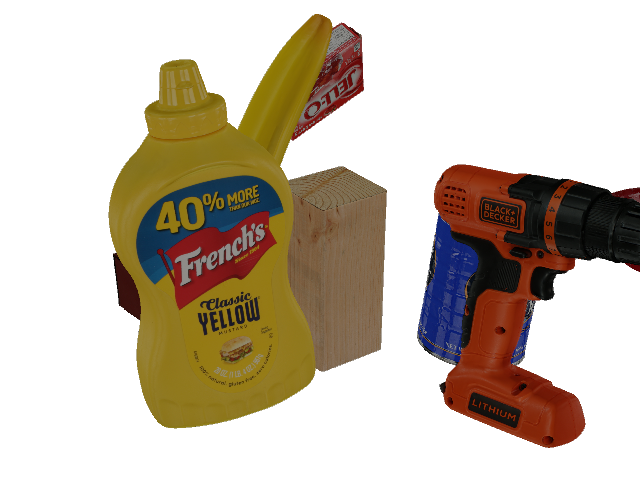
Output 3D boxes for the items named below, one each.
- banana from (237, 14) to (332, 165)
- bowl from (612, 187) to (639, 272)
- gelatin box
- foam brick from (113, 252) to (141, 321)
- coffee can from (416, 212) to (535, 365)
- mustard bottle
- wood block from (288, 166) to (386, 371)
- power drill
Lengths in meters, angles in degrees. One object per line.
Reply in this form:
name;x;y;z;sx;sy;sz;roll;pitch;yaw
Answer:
banana;-0.036;-0.068;0.746;0.037;0.197;0.070;31;-28;-27
bowl;0.361;-0.005;1.104;0.162;0.055;0.162;-3;23;1
gelatin box;-0.002;-0.141;0.948;0.089;0.030;0.073;-36;-27;-17
foam brick;-0.135;0.031;0.939;0.078;0.051;0.053;-20;29;-33
coffee can;0.149;0.033;0.975;0.103;0.140;0.103;6;22;-3
mustard bottle;-0.060;0.000;0.562;0.096;0.191;0.058;-14;24;-17
wood block;0.013;0.032;1.226;0.090;0.206;0.090;-17;31;-30
power drill;0.158;0.046;0.758;0.185;0.188;0.057;17;21;42
